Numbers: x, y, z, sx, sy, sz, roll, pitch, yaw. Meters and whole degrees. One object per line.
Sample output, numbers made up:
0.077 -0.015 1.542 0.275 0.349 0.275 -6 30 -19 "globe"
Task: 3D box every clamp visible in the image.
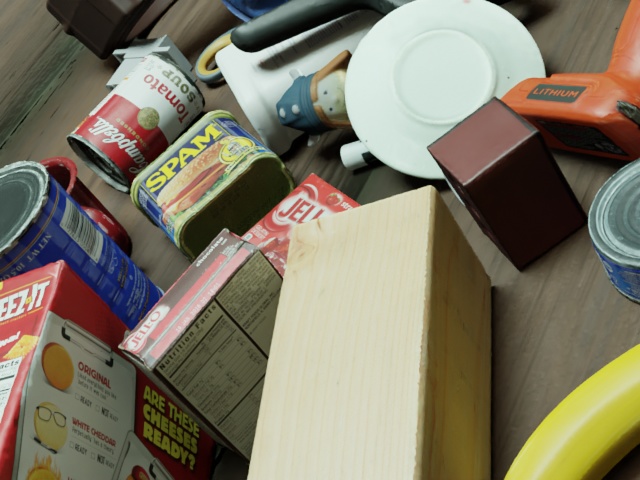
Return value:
0.041 -0.192 0.774 0.210 0.036 0.164 16 77 13 "clamp"

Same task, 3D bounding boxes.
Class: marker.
0.071 -0.074 0.734 0.121 0.020 0.020 -16 42 25 "marker"

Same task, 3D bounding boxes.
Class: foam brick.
0.108 -0.033 0.615 0.051 0.078 0.053 -38 36 2 "foam brick"

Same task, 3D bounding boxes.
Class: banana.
0.156 0.079 0.492 0.198 0.037 0.069 -30 37 10 "banana"

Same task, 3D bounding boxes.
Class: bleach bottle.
0.046 -0.170 0.822 0.251 0.068 0.103 -31 44 2 "bleach bottle"

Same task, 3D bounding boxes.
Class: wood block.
0.031 0.084 0.545 0.091 0.090 0.206 -17 41 25 "wood block"

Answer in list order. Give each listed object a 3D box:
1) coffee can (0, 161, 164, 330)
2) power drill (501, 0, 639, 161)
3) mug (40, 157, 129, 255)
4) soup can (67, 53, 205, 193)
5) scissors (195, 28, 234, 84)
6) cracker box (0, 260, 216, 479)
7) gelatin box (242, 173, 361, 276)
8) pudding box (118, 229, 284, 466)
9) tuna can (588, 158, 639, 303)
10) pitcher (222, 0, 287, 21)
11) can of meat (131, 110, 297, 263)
-0.183 0.030 0.729 0.103 0.140 0.103 -22 40 19 "coffee can"
0.182 -0.145 0.645 0.185 0.057 0.187 22 84 59 "power drill"
-0.193 -0.004 0.821 0.117 0.081 0.093 -2 49 38 "mug"
-0.154 -0.099 0.901 0.069 0.068 0.102 21 65 48 "soup can"
-0.060 -0.207 0.978 0.096 0.016 0.201 -13 44 22 "scissors"
-0.135 0.146 0.551 0.072 0.164 0.213 -17 42 21 "cracker box"
-0.005 0.001 0.708 0.073 0.030 0.089 -42 38 -7 "gelatin box"
-0.048 0.063 0.609 0.090 0.113 0.039 -48 41 -14 "pudding box"
0.186 -0.008 0.562 0.086 0.033 0.086 -22 40 19 "tuna can"
0.013 -0.302 0.927 0.149 0.145 0.242 33 60 6 "pitcher"
-0.078 -0.036 0.785 0.102 0.057 0.084 -42 40 -5 "can of meat"
